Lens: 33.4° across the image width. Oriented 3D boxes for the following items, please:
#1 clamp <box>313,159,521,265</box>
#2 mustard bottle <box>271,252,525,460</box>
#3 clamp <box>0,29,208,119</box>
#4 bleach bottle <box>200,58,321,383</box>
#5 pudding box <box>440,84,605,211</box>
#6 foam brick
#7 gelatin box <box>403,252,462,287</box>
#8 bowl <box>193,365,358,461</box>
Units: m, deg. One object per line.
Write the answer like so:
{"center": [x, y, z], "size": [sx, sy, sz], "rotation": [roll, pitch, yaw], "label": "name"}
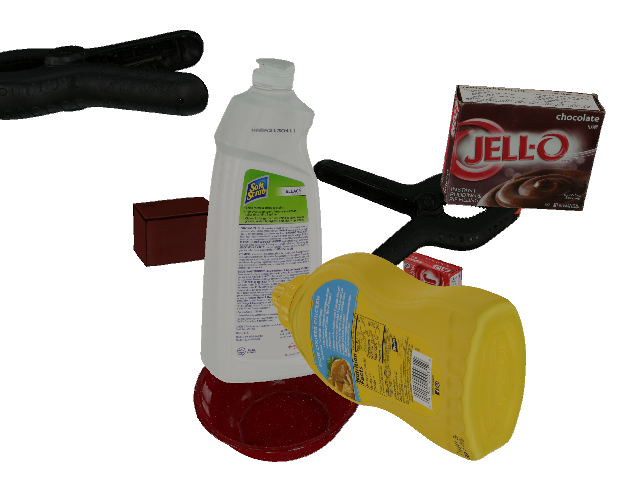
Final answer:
{"center": [0.103, -0.018, 1.061], "size": [0.210, 0.164, 0.036], "rotation": [-1, -39, -6], "label": "clamp"}
{"center": [0.036, 0.059, 0.666], "size": [0.058, 0.096, 0.192], "rotation": [-20, 27, -38], "label": "mustard bottle"}
{"center": [-0.149, -0.104, 0.667], "size": [0.171, 0.039, 0.120], "rotation": [1, 20, 2], "label": "clamp"}
{"center": [-0.038, -0.016, 0.838], "size": [0.102, 0.251, 0.068], "rotation": [-4, 21, -27], "label": "bleach bottle"}
{"center": [0.156, -0.072, 0.831], "size": [0.113, 0.090, 0.039], "rotation": [2, 35, -3], "label": "pudding box"}
{"center": [-0.146, -0.010, 1.081], "size": [0.078, 0.051, 0.053], "rotation": [-7, 22, -22], "label": "foam brick"}
{"center": [0.142, 0.067, 1.361], "size": [0.073, 0.089, 0.030], "rotation": [21, 35, 37], "label": "gelatin box"}
{"center": [-0.037, 0.157, 1.019], "size": [0.162, 0.055, 0.162], "rotation": [-5, 37, 3], "label": "bowl"}
